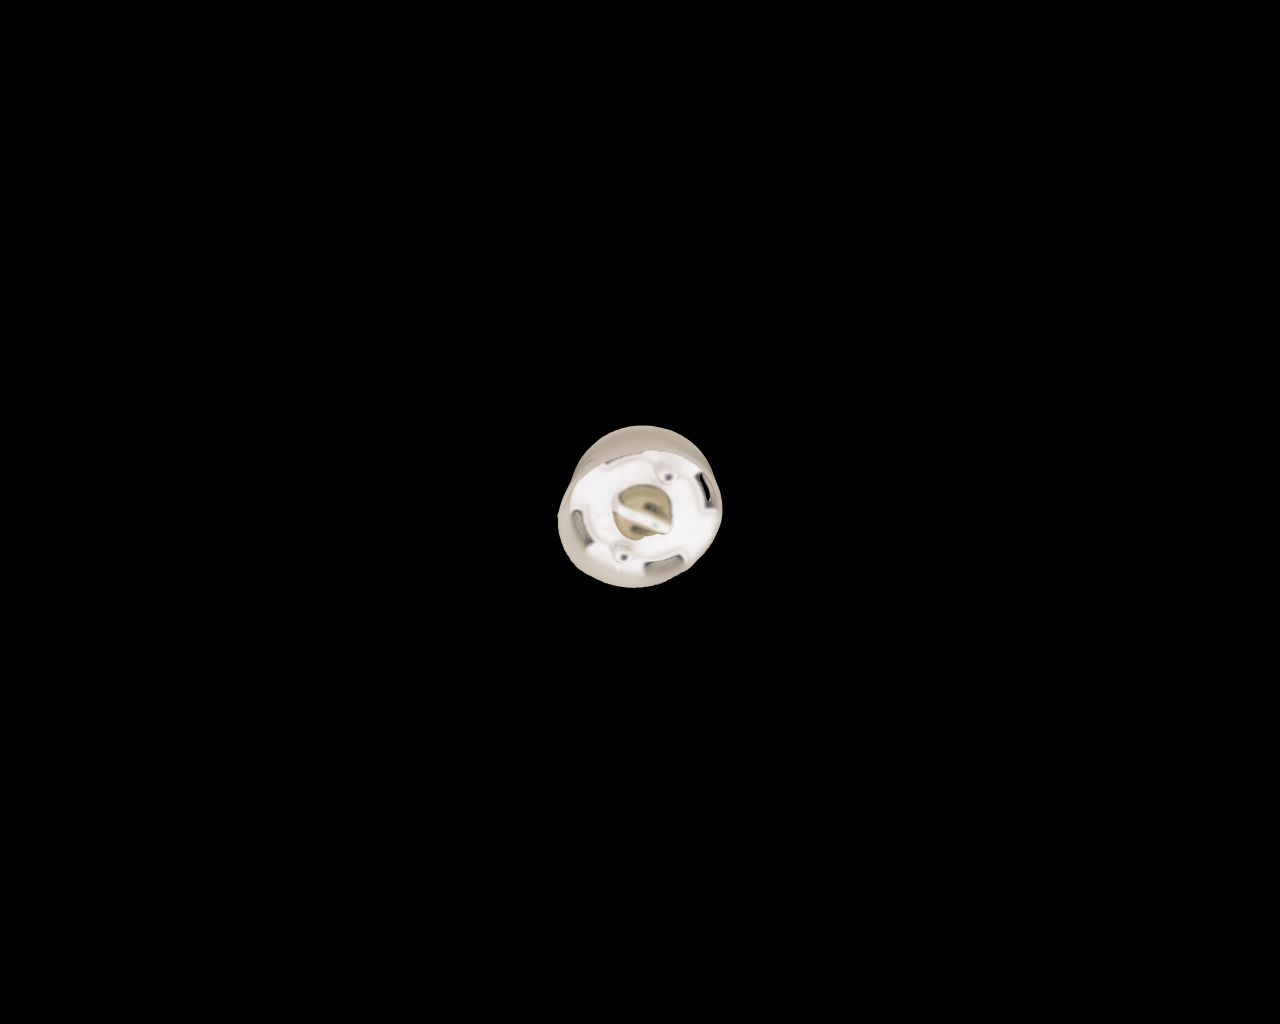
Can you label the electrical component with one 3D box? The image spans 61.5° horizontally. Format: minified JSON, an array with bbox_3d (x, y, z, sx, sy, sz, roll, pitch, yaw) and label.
[{"bbox_3d":[0.001,-0.003,0.650,0.099,0.099,0.064,0,27,0],"label":"electrical component"}]
